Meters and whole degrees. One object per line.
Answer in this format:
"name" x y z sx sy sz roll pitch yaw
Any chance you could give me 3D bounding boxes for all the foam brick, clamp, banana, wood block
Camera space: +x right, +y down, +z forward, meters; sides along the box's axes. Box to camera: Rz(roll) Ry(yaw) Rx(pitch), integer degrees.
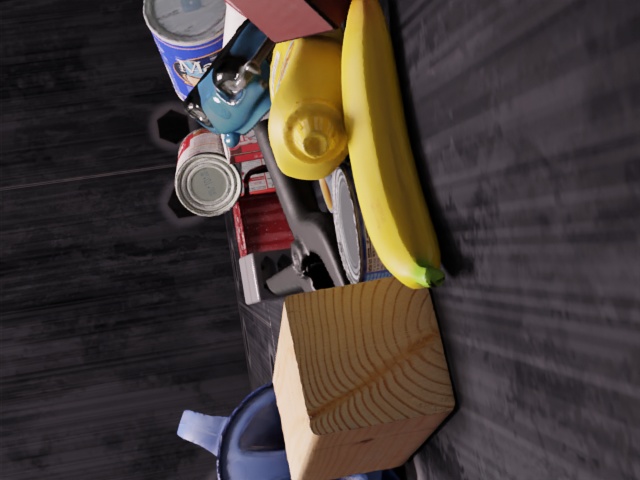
"foam brick" -0.014 -0.163 0.677 0.051 0.053 0.078 39 164 -27
"clamp" -0.006 0.001 0.838 0.210 0.036 0.164 -140 39 -60
"banana" 0.043 -0.049 0.627 0.070 0.037 0.198 121 141 -56
"wood block" 0.022 0.103 0.731 0.206 0.090 0.090 103 157 -69

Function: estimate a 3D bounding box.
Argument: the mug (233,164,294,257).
"mug" -0.047 -0.022 1.120 0.093 0.081 0.117 146 115 -82

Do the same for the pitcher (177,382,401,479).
"pitcher" -0.024 0.190 0.941 0.149 0.145 0.243 61 175 9

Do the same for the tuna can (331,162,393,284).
"tuna can" 0.033 -0.013 0.733 0.086 0.033 0.086 171 90 -82

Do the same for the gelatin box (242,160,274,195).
"gelatin box" -0.064 -0.080 1.219 0.030 0.073 0.089 90 168 -54

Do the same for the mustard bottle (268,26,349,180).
"mustard bottle" -0.006 -0.094 0.727 0.191 0.058 0.096 -94 14 -67

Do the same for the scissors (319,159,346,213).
"scissors" 0.021 -0.045 0.853 0.202 0.016 0.096 -122 25 -71

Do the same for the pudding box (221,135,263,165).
"pudding box" -0.053 -0.112 1.037 0.113 0.090 0.039 -117 18 -68

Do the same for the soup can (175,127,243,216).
"soup can" -0.112 -0.070 1.085 0.102 0.068 0.068 -104 7 -69

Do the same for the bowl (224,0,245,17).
"bowl" -0.065 -0.255 0.932 0.162 0.055 0.162 40 170 8

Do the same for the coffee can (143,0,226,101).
"coffee can" -0.129 -0.222 1.182 0.140 0.103 0.103 76 -178 -66

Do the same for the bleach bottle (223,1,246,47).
"bleach bottle" -0.065 -0.208 1.094 0.251 0.068 0.102 97 -168 -45
